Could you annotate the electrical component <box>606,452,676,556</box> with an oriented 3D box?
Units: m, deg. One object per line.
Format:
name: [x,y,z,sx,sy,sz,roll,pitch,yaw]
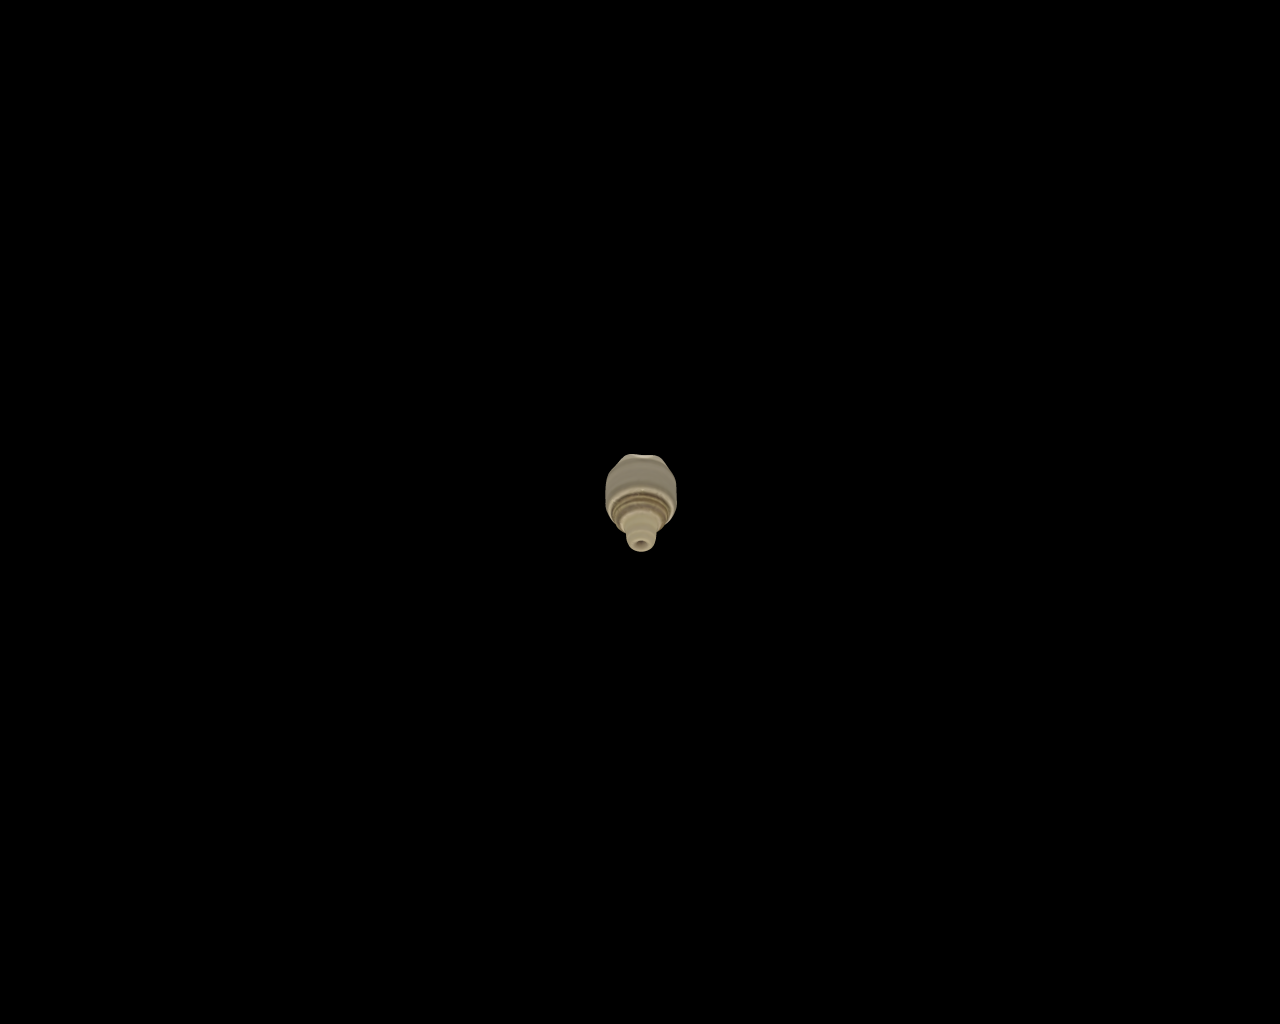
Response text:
electrical component: [0.001,-0.003,0.650,0.043,0.062,0.043,0,-42,0]
